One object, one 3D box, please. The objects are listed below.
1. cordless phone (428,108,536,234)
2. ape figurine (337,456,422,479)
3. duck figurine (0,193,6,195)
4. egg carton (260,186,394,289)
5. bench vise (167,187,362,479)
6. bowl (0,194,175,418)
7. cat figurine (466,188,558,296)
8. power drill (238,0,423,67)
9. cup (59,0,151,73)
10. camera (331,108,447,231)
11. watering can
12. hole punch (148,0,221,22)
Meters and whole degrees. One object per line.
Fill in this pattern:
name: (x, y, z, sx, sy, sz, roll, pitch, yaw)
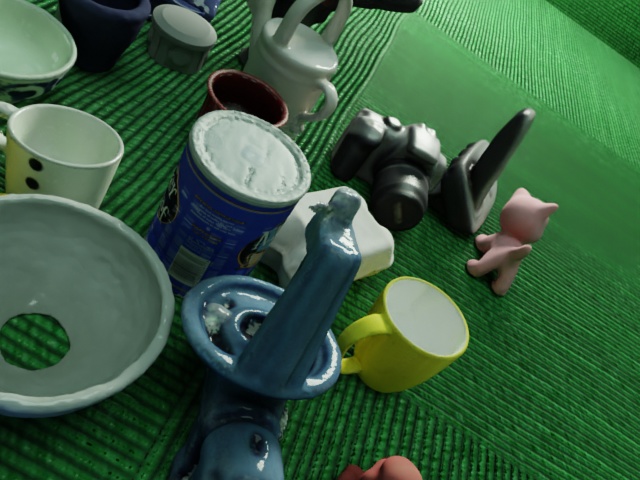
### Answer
cordless phone: (0.239, -0.108, 0.779, 0.094, 0.185, 0.148, 40, 39, 3)
ape figurine: (0.044, 0.189, 0.422, 0.078, 0.092, 0.076, 7, 48, -31)
duck figurine: (-0.270, -0.031, 0.406, 0.105, 0.086, 0.077, 0, 52, -36)
egg carton: (0.005, 0.002, 0.591, 0.151, 0.069, 0.107, -17, 63, -45)
bench vise: (-0.021, 0.084, 0.374, 0.122, 0.219, 0.207, 6, 49, -32)
bowl: (-0.191, 0.053, 0.393, 0.168, 0.074, 0.167, 20, 42, -20)
cat figurine: (0.259, -0.007, 0.750, 0.067, 0.117, 0.128, 35, 40, -3)
power drill: (-0.011, -0.295, 0.756, 0.230, 0.208, 0.075, 26, 41, -14)
cup: (-0.249, -0.237, 0.613, 0.118, 0.095, 0.092, 35, 39, -3)
camera: (0.093, -0.088, 0.718, 0.143, 0.100, 0.137, 27, 41, -12)
watering can: (-0.034, -0.224, 0.682, 0.173, 0.194, 0.101, 39, 39, 2)
hole punch: (-0.180, -0.337, 0.763, 0.109, 0.091, 0.101, 21, 42, -19)
